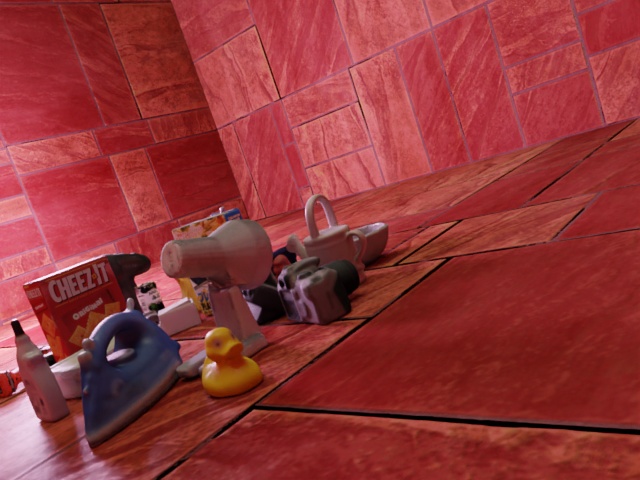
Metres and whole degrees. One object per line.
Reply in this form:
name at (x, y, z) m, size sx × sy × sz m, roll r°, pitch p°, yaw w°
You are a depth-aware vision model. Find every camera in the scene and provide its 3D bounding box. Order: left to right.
camera at (0.007, 0.076, 1.009) m, size 0.137 × 0.101 × 0.142 m, roll -23°, pitch 9°, yaw -29°

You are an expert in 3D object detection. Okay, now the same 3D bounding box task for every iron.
iron at (-0.303, 0.181, 0.856) m, size 0.118 × 0.141 × 0.258 m, roll -18°, pitch 8°, yaw 6°

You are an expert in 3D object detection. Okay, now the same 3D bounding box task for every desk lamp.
desk lamp at (-0.159, 0.084, 0.926) m, size 0.117 × 0.213 × 0.204 m, roll -13°, pitch 10°, yaw 38°

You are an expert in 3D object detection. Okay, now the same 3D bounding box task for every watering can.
watering can at (0.010, 0.005, 1.152) m, size 0.172 × 0.194 × 0.101 m, roll -17°, pitch 8°, yaw 13°

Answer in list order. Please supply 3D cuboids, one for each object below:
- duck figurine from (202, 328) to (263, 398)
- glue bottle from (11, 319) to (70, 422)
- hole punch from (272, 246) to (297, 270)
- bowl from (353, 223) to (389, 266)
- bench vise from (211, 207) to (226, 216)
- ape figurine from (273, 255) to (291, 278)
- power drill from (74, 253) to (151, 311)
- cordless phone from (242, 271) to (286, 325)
duck figurine at (-0.132, 0.162, 0.789) m, size 0.078 × 0.086 × 0.104 m, roll -25°, pitch 10°, yaw -39°
glue bottle at (-0.461, 0.209, 0.927) m, size 0.078 × 0.173 × 0.037 m, roll -11°, pitch 11°, yaw 44°
hole punch at (-0.101, 0.065, 1.383) m, size 0.109 × 0.091 × 0.100 m, roll -25°, pitch 10°, yaw -37°
bowl at (0.085, 0.021, 1.304) m, size 0.167 × 0.075 × 0.167 m, roll -19°, pitch 8°, yaw 3°
bench vise at (-0.297, 0.023, 1.670) m, size 0.207 × 0.220 × 0.122 m, roll -17°, pitch 8°, yaw 15°
ape figurine at (-0.076, 0.077, 1.235) m, size 0.077 × 0.092 × 0.076 m, roll -12°, pitch 11°, yaw 43°
power drill at (-0.517, 0.130, 1.491) m, size 0.075 × 0.208 × 0.230 m, roll -15°, pitch 9°, yaw 27°
cordless phone at (-0.128, 0.061, 1.121) m, size 0.094 × 0.185 × 0.147 m, roll -23°, pitch 9°, yaw -25°
